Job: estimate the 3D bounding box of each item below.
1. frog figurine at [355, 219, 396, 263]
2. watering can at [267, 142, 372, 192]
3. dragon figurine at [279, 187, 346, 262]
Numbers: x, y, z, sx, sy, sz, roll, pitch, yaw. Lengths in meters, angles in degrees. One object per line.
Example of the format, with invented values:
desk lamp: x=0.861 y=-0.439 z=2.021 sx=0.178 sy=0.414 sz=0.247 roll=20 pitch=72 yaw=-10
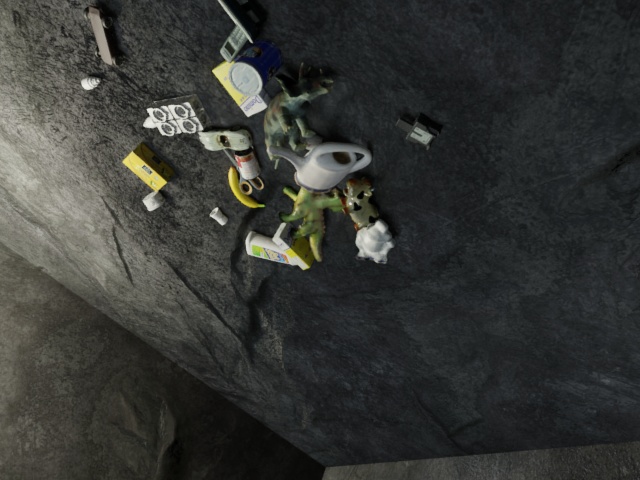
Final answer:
frog figurine: x=0.191 y=-0.011 z=1.757 sx=0.138 sy=0.156 sz=0.124 roll=21 pitch=32 yaw=28
watering can: x=-0.016 y=-0.228 z=1.546 sx=0.348 sy=0.106 sz=0.220 roll=-3 pitch=-22 yaw=-24
dragon figurine: x=0.005 y=-0.090 z=1.779 sx=0.241 sy=0.403 sz=0.125 roll=-13 pitch=38 yaw=28
